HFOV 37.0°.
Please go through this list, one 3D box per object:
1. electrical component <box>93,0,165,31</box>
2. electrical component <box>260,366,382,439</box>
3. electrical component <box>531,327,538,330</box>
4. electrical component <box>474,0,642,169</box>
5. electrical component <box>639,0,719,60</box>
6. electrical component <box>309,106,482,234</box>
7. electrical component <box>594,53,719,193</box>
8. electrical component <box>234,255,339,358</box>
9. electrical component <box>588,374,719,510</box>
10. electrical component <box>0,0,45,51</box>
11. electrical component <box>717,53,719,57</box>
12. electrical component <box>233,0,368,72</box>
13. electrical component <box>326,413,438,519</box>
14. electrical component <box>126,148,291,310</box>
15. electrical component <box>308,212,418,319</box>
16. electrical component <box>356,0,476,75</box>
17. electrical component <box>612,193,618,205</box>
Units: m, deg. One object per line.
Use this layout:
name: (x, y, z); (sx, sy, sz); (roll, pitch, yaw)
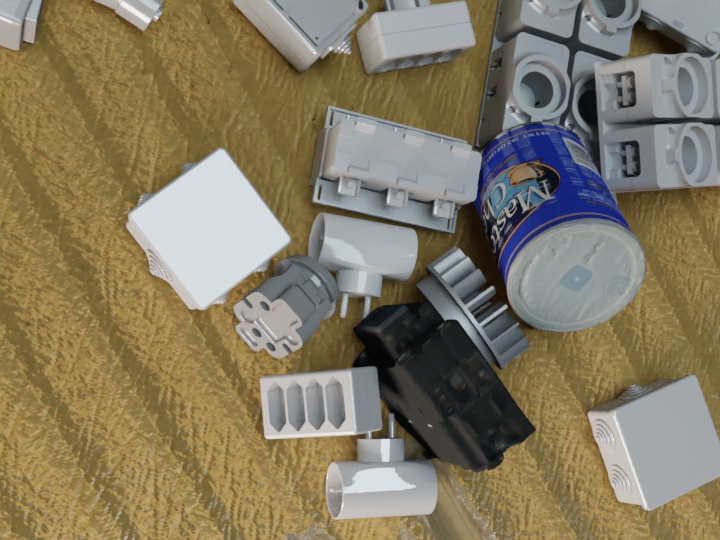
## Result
electrical component: (-0.178, -0.210, 0.807); (0.065, 0.044, 0.044); (33, 74, -18)
electrical component: (-0.019, 0.099, 0.813); (0.076, 0.083, 0.047); (2, 81, -57)
electrical component: (0.167, 0.023, 0.893); (0.055, 0.055, 0.047); (-4, 81, -20)
electrical component: (0.171, -0.185, 0.915); (0.105, 0.060, 0.186); (13, 79, -17)
electrical component: (0.298, -0.244, 0.942); (0.100, 0.048, 0.099); (33, 102, 7)
electrical component: (0.029, -0.081, 0.852); (0.121, 0.063, 0.078); (12, 80, -18)
electrical component: (0.281, -0.122, 0.904); (0.186, 0.060, 0.105); (-7, 94, -42)
electrical component: (-0.052, 0.025, 0.808); (0.058, 0.078, 0.057); (50, 53, -7)
electrical component: (0.250, 0.144, 0.909); (0.100, 0.048, 0.099); (-20, 90, -20)
electrical component: (-0.250, -0.215, 0.771); (0.061, 0.062, 0.096); (21, 77, -16)
electrical component: (0.346, -0.245, 0.981); (0.079, 0.043, 0.077); (-22, 91, 13)
electrical component: (-0.044, -0.202, 0.842); (0.096, 0.061, 0.061); (46, 72, -9)
electrical component: (0.016, 0.150, 0.830); (0.077, 0.043, 0.079); (1, 83, -19)
electrical component: (-0.115, -0.028, 0.803); (0.100, 0.048, 0.099); (-39, 97, -19)
electrical component: (0.000, 0.000, 0.842); (0.077, 0.043, 0.079); (9, 81, -18)
electrical component: (0.041, -0.208, 0.879); (0.083, 0.047, 0.075); (-13, 88, -20)
electrical component: (0.204, -0.049, 0.921); (0.044, 0.044, 0.065); (-6, 81, -20)
